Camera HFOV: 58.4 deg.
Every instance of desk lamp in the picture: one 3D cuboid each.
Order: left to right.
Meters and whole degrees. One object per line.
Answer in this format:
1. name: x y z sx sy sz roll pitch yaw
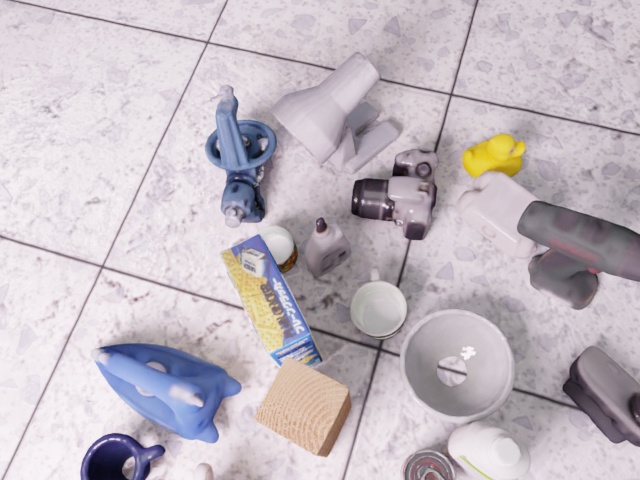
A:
1. desk lamp: 0.029 -0.200 0.949 0.203 0.214 0.117 -40 71 -11

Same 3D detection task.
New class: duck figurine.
1. duck figurine: 0.299 -0.149 0.978 0.104 0.086 0.077 0 69 5

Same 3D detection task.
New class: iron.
1. iron: -0.256 0.205 0.851 0.258 0.141 0.119 20 71 12

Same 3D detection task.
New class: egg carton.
1. egg carton: 0.304 -0.042 0.944 0.150 0.069 0.107 40 77 17

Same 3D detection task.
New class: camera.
1. camera: 0.124 -0.084 0.957 0.136 0.101 0.143 6 69 7

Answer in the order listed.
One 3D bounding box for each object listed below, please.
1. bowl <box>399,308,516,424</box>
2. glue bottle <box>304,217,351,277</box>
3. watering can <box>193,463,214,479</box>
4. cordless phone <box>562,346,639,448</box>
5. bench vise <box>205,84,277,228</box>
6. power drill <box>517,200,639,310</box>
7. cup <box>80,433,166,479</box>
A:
1. bowl: 0.200 0.191 0.858 0.167 0.075 0.167 -1 69 4
2. glue bottle: 0.008 0.003 0.893 0.078 0.173 0.037 -33 70 -8
3. watering can: -0.161 0.387 0.744 0.101 0.194 0.172 -20 68 -3
4. cordless phone: 0.424 0.205 0.777 0.094 0.185 0.147 -41 71 -11
5. bench vise: -0.124 -0.134 0.931 0.121 0.220 0.207 -16 68 -2
6. power drill: 0.391 0.031 0.834 0.229 0.208 0.076 28 73 14
7. cup: -0.272 0.325 0.831 0.118 0.095 0.091 -21 68 -4
